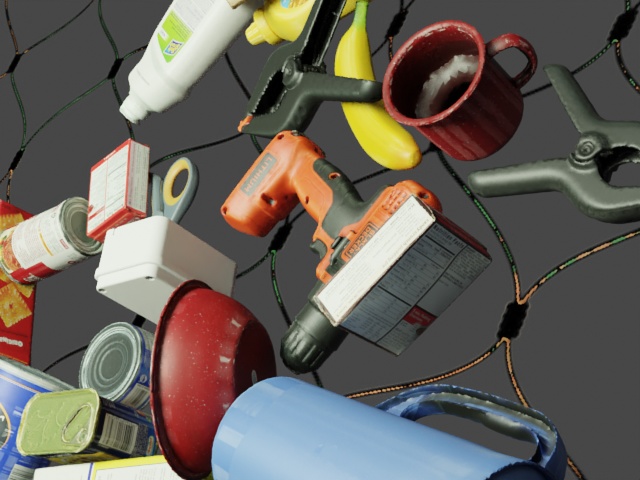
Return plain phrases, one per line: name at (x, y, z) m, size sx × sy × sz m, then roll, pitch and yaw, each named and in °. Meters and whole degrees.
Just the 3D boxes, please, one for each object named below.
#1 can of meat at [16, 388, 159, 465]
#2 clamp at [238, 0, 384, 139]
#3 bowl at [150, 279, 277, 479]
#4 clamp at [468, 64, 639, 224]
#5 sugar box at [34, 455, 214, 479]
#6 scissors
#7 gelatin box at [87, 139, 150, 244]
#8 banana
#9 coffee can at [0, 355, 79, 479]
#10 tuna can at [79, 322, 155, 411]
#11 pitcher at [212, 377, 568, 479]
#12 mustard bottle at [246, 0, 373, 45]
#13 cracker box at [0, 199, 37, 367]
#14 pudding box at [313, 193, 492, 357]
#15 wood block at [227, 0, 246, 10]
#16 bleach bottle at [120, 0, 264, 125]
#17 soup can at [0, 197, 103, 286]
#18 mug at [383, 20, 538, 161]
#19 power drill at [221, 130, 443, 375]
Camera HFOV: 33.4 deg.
can of meat at (-0.206, 0.176, 0.963) m, size 0.102 × 0.083 × 0.057 m, roll -12°, pitch 59°, yaw 36°
clamp at (-0.009, -0.145, 0.962) m, size 0.210 × 0.036 × 0.164 m, roll -45°, pitch 45°, yaw 41°
bowl at (-0.075, 0.111, 0.849) m, size 0.055 × 0.162 × 0.162 m, roll -3°, pitch 64°, yaw 19°
clamp at (0.191, -0.053, 0.784) m, size 0.120 × 0.039 × 0.172 m, roll -53°, pitch 45°, yaw 6°
sugar box at (-0.169, 0.236, 0.908) m, size 0.176 × 0.048 × 0.093 m, roll -12°, pitch 59°, yaw 26°
scissors at (-0.144, -0.003, 1.056) m, size 0.096 × 0.016 × 0.202 m, roll -40°, pitch 47°, yaw 20°
gelatin box at (-0.209, -0.050, 1.110) m, size 0.073 × 0.030 × 0.089 m, roll -30°, pitch 51°, yaw 38°
banana at (0.044, -0.121, 0.932) m, size 0.070 × 0.037 × 0.198 m, roll 102°, pitch 157°, yaw -51°
coffee can at (-0.303, 0.191, 1.023) m, size 0.103 × 0.102 × 0.140 m, roll 15°, pitch 78°, yaw 44°
tuna can at (-0.188, 0.122, 1.012) m, size 0.086 × 0.033 × 0.086 m, roll -20°, pitch 55°, yaw 31°
pitcher at (0.042, 0.170, 0.736) m, size 0.243 × 0.148 × 0.145 m, roll 17°, pitch 102°, yaw 47°
mustard bottle at (0.006, -0.241, 1.028) m, size 0.192 × 0.058 × 0.096 m, roll -26°, pitch 37°, yaw 28°
cracker box at (-0.392, 0.082, 1.180) m, size 0.164 × 0.072 × 0.213 m, roll -23°, pitch 55°, yaw 30°
pudding box at (0.064, 0.029, 0.810) m, size 0.113 × 0.089 × 0.039 m, roll -48°, pitch 47°, yaw 10°
wood block at (-0.023, -0.315, 1.021) m, size 0.206 × 0.090 × 0.091 m, roll -34°, pitch 12°, yaw 2°
bleach bottle at (-0.129, -0.231, 1.138) m, size 0.251 × 0.068 × 0.103 m, roll -49°, pitch 44°, yaw 11°
soup can at (-0.285, 0.001, 1.137) m, size 0.102 × 0.068 × 0.068 m, roll -22°, pitch 54°, yaw 29°
mug at (0.120, -0.121, 0.851) m, size 0.117 × 0.081 × 0.093 m, roll -34°, pitch 49°, yaw 22°
power drill at (-0.006, 0.001, 0.910) m, size 0.184 × 0.057 × 0.188 m, roll -51°, pitch 48°, yaw 1°
